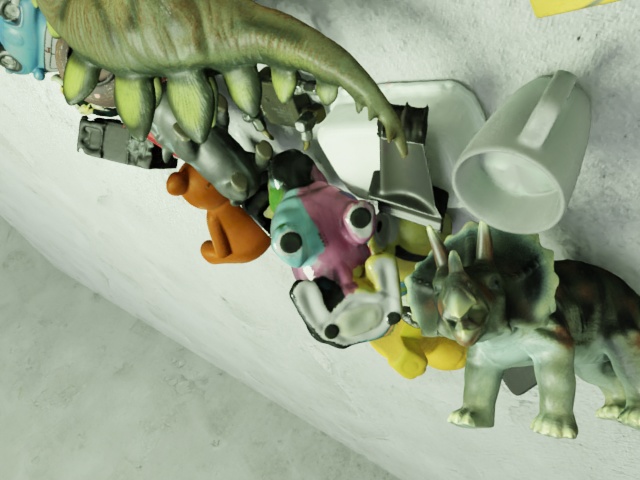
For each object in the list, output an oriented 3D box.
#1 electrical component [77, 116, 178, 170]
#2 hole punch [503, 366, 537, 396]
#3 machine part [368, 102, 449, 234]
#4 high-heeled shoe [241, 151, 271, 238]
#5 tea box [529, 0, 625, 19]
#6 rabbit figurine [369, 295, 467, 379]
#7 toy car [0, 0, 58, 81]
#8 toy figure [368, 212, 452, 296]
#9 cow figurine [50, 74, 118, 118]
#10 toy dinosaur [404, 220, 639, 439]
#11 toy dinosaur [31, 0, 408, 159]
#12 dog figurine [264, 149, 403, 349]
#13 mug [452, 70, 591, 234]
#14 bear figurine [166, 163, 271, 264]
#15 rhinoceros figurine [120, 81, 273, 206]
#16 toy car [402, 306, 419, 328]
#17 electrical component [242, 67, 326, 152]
[{"bbox_3d":[-0.275,-0.143,0.799,0.115,0.058,0.134,15,-169,3],"label":"electrical component"},{"bbox_3d":[0.252,0.110,0.654,0.116,0.092,0.142,58,168,24],"label":"hole punch"},{"bbox_3d":[0.074,-0.057,0.461,0.084,0.039,0.138,29,157,25],"label":"machine part"},{"bbox_3d":[-0.048,-0.016,0.712,0.248,0.145,0.086,34,118,-30],"label":"high-heeled shoe"},{"bbox_3d":[0.130,-0.200,0.242,0.098,0.068,0.169,5,143,47],"label":"tea box"},{"bbox_3d":[0.149,0.154,0.818,0.173,0.122,0.162,26,165,-29],"label":"rabbit figurine"},{"bbox_3d":[-0.352,-0.276,0.696,0.103,0.109,0.161,20,150,-22],"label":"toy car"},{"bbox_3d":[0.096,0.015,0.651,0.089,0.082,0.180,-7,146,-12],"label":"toy figure"},{"bbox_3d":[-0.321,-0.214,0.757,0.168,0.098,0.068,15,155,36],"label":"cow figurine"},{"bbox_3d":[0.236,0.080,0.510,0.405,0.192,0.131,6,169,-29],"label":"toy dinosaur"},{"bbox_3d":[-0.133,-0.189,0.461,0.472,0.105,0.198,21,124,28],"label":"toy dinosaur"},{"bbox_3d":[-0.001,-0.002,0.598,0.219,0.108,0.191,-126,13,-69],"label":"dog figurine"},{"bbox_3d":[0.155,-0.076,0.389,0.081,0.107,0.109,24,149,21],"label":"mug"},{"bbox_3d":[-0.157,-0.052,0.809,0.132,0.120,0.195,9,147,48],"label":"bear figurine"},{"bbox_3d":[-0.143,-0.120,0.620,0.190,0.073,0.112,40,158,-15],"label":"rhinoceros figurine"},{"bbox_3d":[0.157,0.053,0.644,0.053,0.089,0.202,36,157,-9],"label":"toy car"},{"bbox_3d":[-0.039,-0.143,0.588,0.102,0.045,0.078,22,154,27],"label":"electrical component"}]
